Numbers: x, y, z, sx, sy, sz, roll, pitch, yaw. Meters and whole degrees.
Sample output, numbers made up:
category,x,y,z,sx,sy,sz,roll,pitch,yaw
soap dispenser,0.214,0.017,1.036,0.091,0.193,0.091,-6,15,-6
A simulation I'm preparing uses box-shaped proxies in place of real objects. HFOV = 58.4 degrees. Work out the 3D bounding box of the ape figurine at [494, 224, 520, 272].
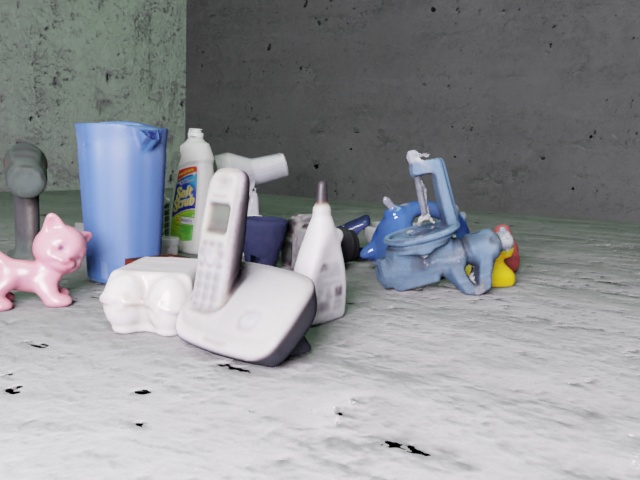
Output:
category,x,y,z,sx,sy,sz,roll,pitch,yaw
ape figurine,0.352,0.015,1.109,0.078,0.092,0.076,1,8,-10

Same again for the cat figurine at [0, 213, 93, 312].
category,x,y,z,sx,sy,sz,roll,pitch,yaw
cat figurine,-0.353,0.023,0.726,0.128,0.118,0.067,-2,9,-29

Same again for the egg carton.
category,x,y,z,sx,sy,sz,roll,pitch,yaw
egg carton,-0.183,0.062,0.673,0.107,0.069,0.150,3,8,2

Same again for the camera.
category,x,y,z,sx,sy,sz,roll,pitch,yaw
camera,0.010,0.004,1.051,0.137,0.101,0.142,-1,9,-27

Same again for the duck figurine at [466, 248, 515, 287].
category,x,y,z,sx,sy,sz,roll,pitch,yaw
duck figurine,0.283,0.033,0.980,0.104,0.086,0.077,3,8,4

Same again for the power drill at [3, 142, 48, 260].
category,x,y,z,sx,sy,sz,roll,pitch,yaw
power drill,-0.505,-0.064,0.985,0.076,0.208,0.228,-2,9,-29

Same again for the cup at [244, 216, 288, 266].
category,x,y,z,sx,sy,sz,roll,pitch,yaw
cup,-0.114,0.009,0.997,0.118,0.095,0.091,-2,9,-31

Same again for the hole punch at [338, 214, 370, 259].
category,x,y,z,sx,sy,sz,roll,pitch,yaw
hole punch,0.057,-0.009,1.195,0.101,0.091,0.108,3,8,2

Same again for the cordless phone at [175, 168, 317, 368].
category,x,y,z,sx,sy,sz,roll,pitch,yaw
cordless phone,-0.072,0.023,0.568,0.147,0.185,0.094,8,10,36

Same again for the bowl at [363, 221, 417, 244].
category,x,y,z,sx,sy,sz,roll,pitch,yaw
bowl,0.170,0.006,1.182,0.167,0.075,0.167,2,8,0

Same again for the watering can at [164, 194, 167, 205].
category,x,y,z,sx,sy,sz,roll,pitch,yaw
watering can,-0.351,-0.062,1.070,0.101,0.194,0.173,2,8,-5

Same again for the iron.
category,x,y,z,sx,sy,sz,roll,pitch,yaw
iron,0.205,-0.009,1.055,0.259,0.141,0.118,-2,9,-32

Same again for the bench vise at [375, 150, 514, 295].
category,x,y,z,sx,sy,sz,roll,pitch,yaw
bench vise,0.193,-0.028,0.902,0.208,0.220,0.121,0,8,-20

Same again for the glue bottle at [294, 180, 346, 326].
category,x,y,z,sx,sy,sz,roll,pitch,yaw
glue bottle,0.001,0.014,0.701,0.037,0.173,0.078,9,10,40

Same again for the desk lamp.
category,x,y,z,sx,sy,sz,roll,pitch,yaw
desk lamp,-0.154,-0.105,1.379,0.203,0.213,0.118,1,8,-9
